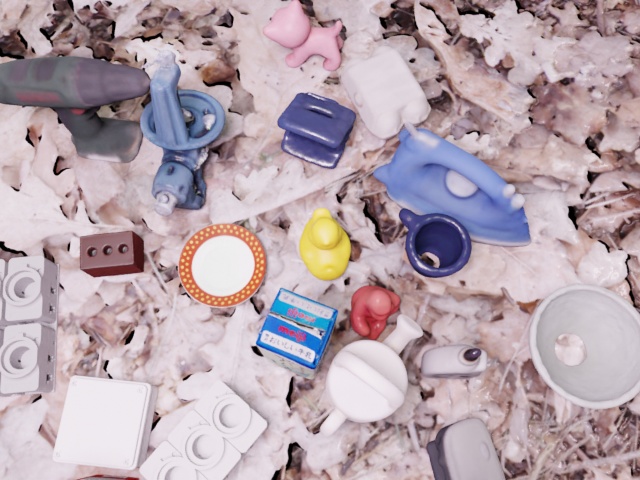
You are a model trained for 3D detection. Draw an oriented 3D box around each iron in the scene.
[{"bbox_3d":[0.213,-0.082,0.832,0.258,0.141,0.119,31,75,8],"label":"iron"}]

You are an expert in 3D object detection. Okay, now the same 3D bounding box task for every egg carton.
[{"bbox_3d":[0.102,-0.236,0.916,0.107,0.069,0.150,-26,75,-9],"label":"egg carton"}]

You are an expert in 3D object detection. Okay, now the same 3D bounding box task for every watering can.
[{"bbox_3d":[0.062,0.171,0.723,0.101,0.194,0.173,17,73,5],"label":"watering can"}]

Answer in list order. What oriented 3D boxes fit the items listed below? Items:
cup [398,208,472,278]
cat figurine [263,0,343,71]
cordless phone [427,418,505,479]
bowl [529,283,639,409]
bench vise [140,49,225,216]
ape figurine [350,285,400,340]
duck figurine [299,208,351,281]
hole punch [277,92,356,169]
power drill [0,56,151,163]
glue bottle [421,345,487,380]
[{"bbox_3d":[0.153,0.009,0.827,0.092,0.095,0.117,-43,78,-13],"label":"cup"},{"bbox_3d":[-0.025,-0.334,0.919,0.128,0.118,0.067,2,72,0],"label":"cat figurine"},{"bbox_3d":[0.199,0.294,0.692,0.094,0.185,0.147,-17,73,-6],"label":"cordless phone"},{"bbox_3d":[0.363,0.150,0.798,0.167,0.075,0.167,0,73,-1],"label":"bowl"},{"bbox_3d":[-0.192,-0.146,0.804,0.121,0.220,0.207,-10,73,-4],"label":"bench vise"},{"bbox_3d":[0.078,0.094,0.801,0.078,0.092,0.076,-20,74,-7],"label":"ape figurine"},{"bbox_3d":[0.008,0.003,0.831,0.077,0.086,0.104,-8,73,-3],"label":"duck figurine"},{"bbox_3d":[-0.006,-0.181,0.886,0.108,0.091,0.101,21,73,6],"label":"hole punch"},{"bbox_3d":[-0.331,-0.190,0.821,0.229,0.208,0.075,6,72,1],"label":"power drill"},{"bbox_3d":[0.181,0.156,0.741,0.078,0.173,0.037,3,72,0],"label":"glue bottle"}]
